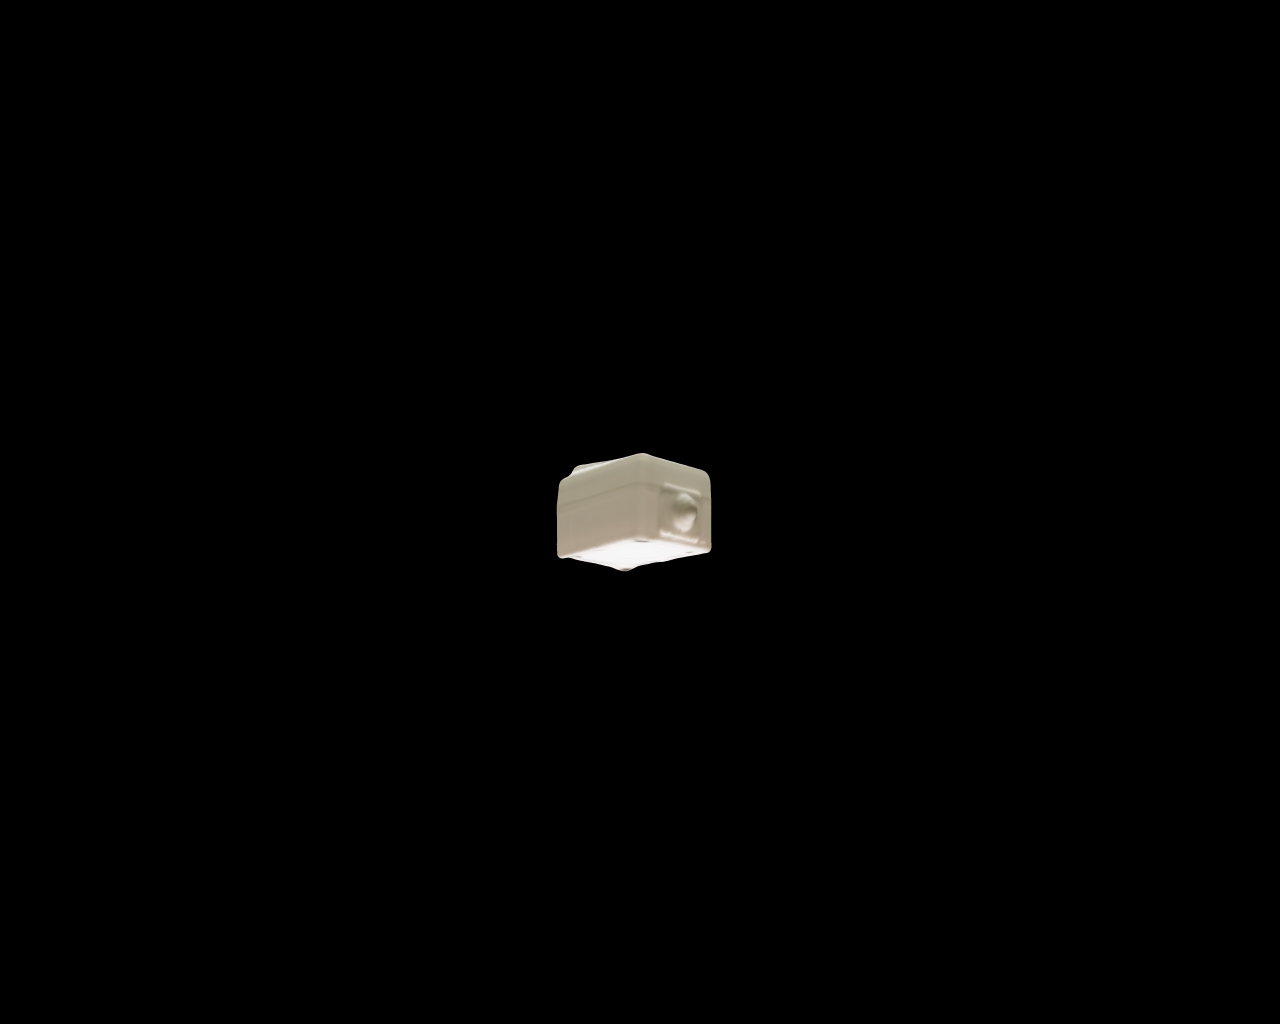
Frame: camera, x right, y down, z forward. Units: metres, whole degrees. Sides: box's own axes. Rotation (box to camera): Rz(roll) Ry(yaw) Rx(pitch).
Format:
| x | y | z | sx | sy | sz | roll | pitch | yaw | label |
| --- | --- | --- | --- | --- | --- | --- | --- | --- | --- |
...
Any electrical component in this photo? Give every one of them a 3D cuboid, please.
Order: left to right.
| x | y | z | sx | sy | sz | roll | pitch | yaw | label |
| --- | --- | --- | --- | --- | --- | --- | --- | --- | --- |
| 0.001 | -0.003 | 0.650 | 0.062 | 0.061 | 0.096 | 14 | -20 | -42 | electrical component |
